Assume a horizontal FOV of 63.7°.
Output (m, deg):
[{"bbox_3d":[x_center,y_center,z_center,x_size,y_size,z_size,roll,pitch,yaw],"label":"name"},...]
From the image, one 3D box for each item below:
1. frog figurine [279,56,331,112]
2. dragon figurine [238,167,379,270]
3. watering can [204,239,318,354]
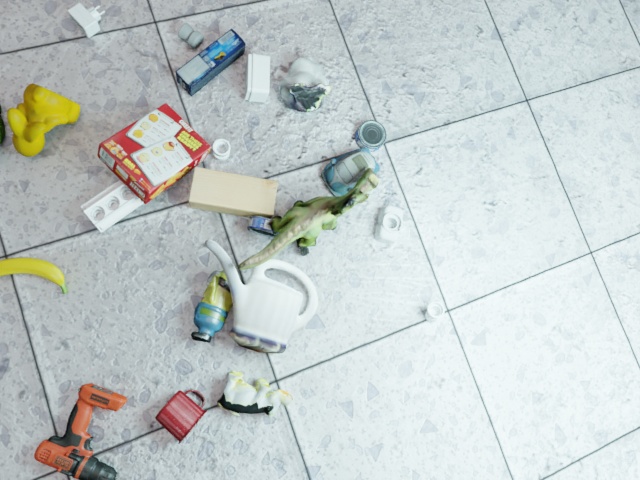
[{"bbox_3d":[-0.048,-0.429,1.411,0.137,0.120,0.163,-15,48,-6],"label":"frog figurine"},{"bbox_3d":[0.004,-0.061,1.204,0.122,0.239,0.417,53,49,-5],"label":"dragon figurine"},{"bbox_3d":[-0.154,0.145,1.228,0.345,0.104,0.227,25,75,-32],"label":"watering can"}]
